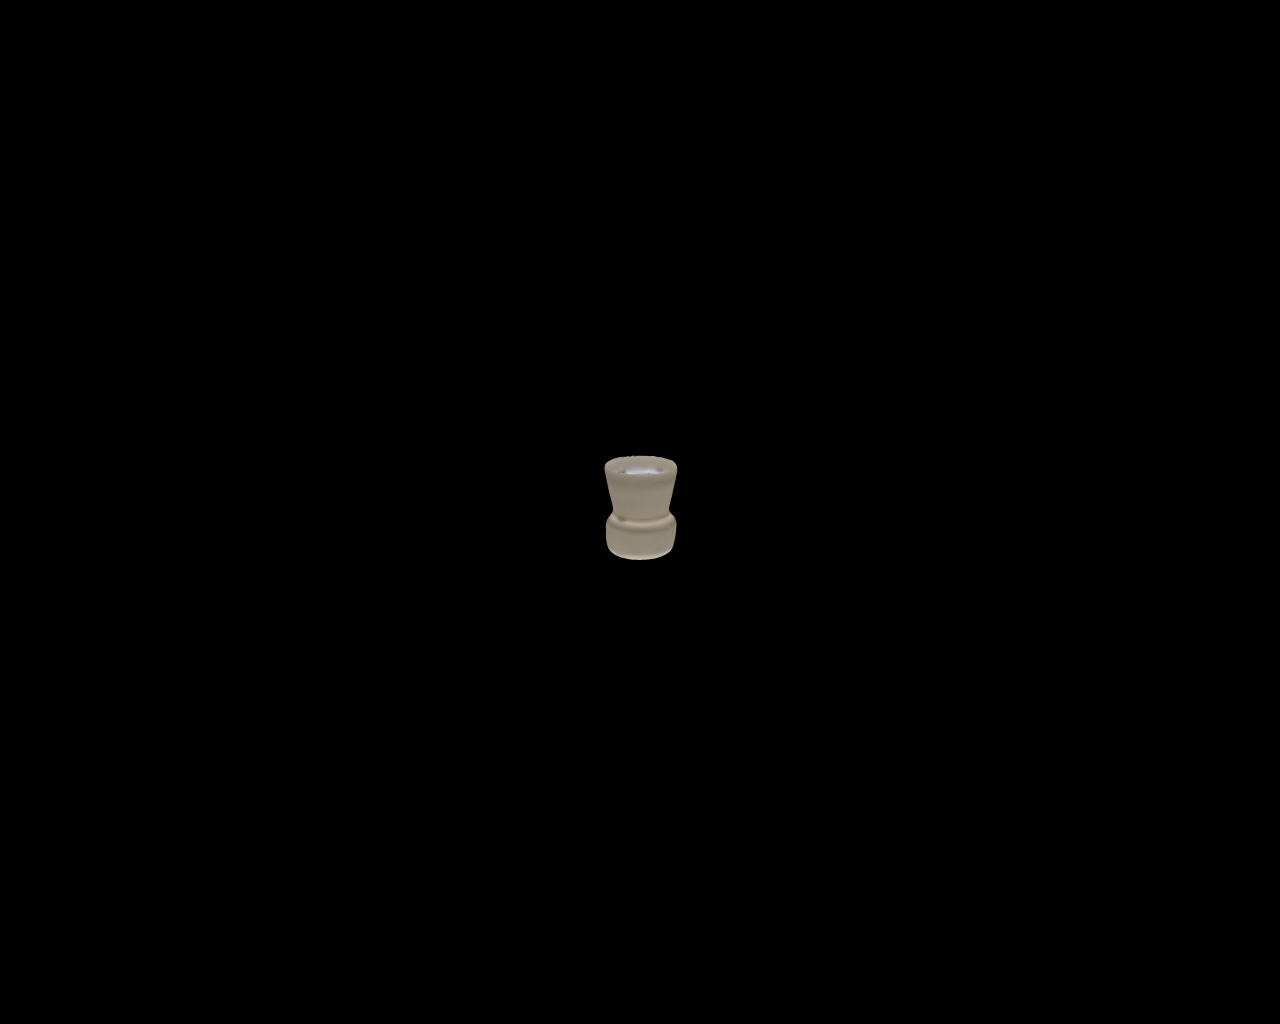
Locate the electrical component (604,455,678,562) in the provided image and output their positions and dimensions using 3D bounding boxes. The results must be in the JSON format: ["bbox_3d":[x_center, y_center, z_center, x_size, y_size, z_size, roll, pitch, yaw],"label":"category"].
[{"bbox_3d":[0.001,-0.003,0.650,0.045,0.055,0.045,0,18,0],"label":"electrical component"}]
